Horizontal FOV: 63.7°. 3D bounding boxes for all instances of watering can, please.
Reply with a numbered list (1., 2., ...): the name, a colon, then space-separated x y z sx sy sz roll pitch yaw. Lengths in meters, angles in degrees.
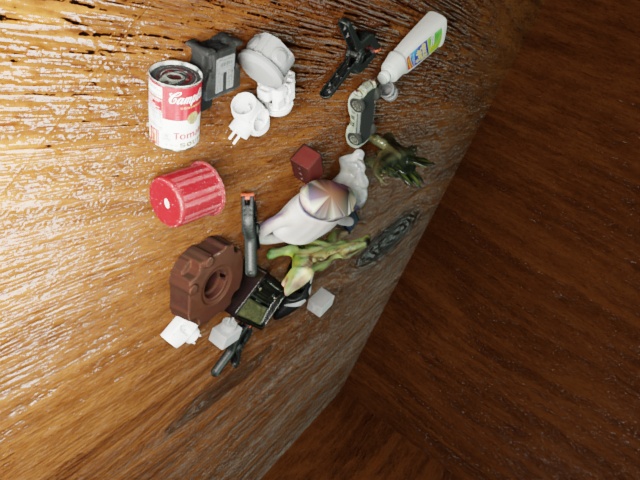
1. watering can: 0.004 -0.062 1.226 0.350 0.105 0.220 -14 164 -41

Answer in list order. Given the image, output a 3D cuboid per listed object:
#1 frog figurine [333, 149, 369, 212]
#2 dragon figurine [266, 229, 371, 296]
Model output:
1. frog figurine: 0.083 -0.159 1.379 0.162 0.122 0.136 -61 -164 -19
2. dragon figurine: 0.026 0.031 1.302 0.416 0.241 0.121 -32 108 -44
